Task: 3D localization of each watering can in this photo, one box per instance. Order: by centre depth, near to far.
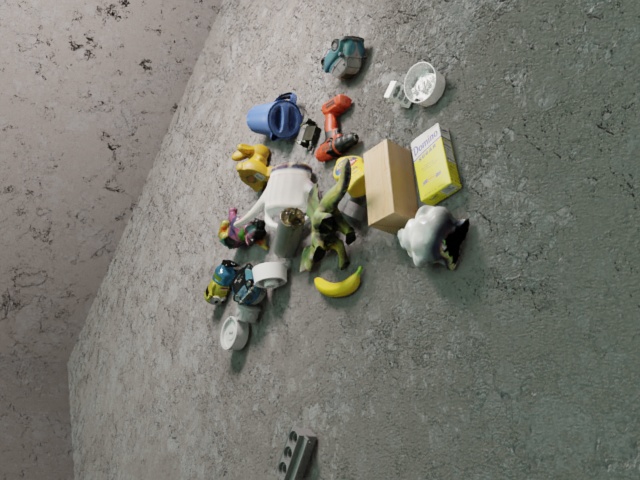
[{"bbox_3d":[-0.138,-0.138,1.662,0.347,0.103,0.227,-3,72,34],"label":"watering can"}]

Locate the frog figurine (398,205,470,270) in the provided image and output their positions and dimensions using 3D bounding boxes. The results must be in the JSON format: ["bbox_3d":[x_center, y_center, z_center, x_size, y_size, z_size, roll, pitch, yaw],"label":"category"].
[{"bbox_3d":[0.225,-0.010,1.124,0.160,0.123,0.136,16,107,44],"label":"frog figurine"}]

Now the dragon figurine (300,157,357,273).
[{"bbox_3d":[0.004,-0.071,1.403,0.247,0.122,0.402,-127,43,-53],"label":"dragon figurine"}]
